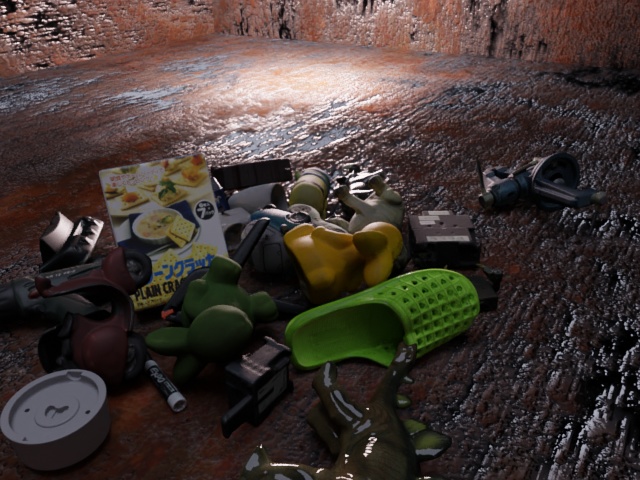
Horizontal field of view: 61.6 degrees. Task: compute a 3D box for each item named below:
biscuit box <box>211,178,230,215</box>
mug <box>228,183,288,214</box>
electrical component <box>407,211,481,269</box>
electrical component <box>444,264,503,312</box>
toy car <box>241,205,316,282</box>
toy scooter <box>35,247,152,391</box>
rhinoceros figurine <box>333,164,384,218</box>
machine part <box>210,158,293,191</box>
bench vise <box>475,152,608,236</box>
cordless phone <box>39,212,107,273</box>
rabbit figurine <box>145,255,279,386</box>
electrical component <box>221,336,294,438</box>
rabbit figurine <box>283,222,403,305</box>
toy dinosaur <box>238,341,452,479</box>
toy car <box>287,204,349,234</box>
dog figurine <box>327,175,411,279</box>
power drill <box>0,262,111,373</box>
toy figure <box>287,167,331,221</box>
[{"bbox_3d":[-0.276,-0.050,1.024,0.203,0.059,0.063,-23,33,-12],"label":"biscuit box"},{"bbox_3d":[-0.125,-0.076,1.081,0.107,0.080,0.109,-3,33,18],"label":"mug"},{"bbox_3d":[0.216,-0.003,0.954,0.115,0.058,0.134,2,29,2],"label":"electrical component"},{"bbox_3d":[0.233,0.072,0.830,0.102,0.045,0.078,-3,28,-2],"label":"electrical component"},{"bbox_3d":[-0.079,0.005,0.900,0.103,0.109,0.162,-24,35,-38],"label":"toy car"},{"bbox_3d":[-0.287,0.097,0.673,0.135,0.183,0.075,7,-8,-36],"label":"toy scooter"},{"bbox_3d":[0.084,-0.101,1.130,0.112,0.073,0.190,-9,30,9],"label":"rhinoceros figurine"},{"bbox_3d":[-0.147,-0.141,1.160,0.179,0.056,0.179,-8,7,1],"label":"machine part"},{"bbox_3d":[0.440,-0.102,1.055,0.224,0.128,0.241,-11,23,-20],"label":"bench vise"},{"bbox_3d":[-0.385,0.017,0.949,0.184,0.088,0.147,4,27,-12],"label":"cordless phone"},{"bbox_3d":[-0.140,0.104,0.684,0.159,0.121,0.170,-34,11,-6],"label":"rabbit figurine"},{"bbox_3d":[-0.083,0.178,0.634,0.048,0.074,0.119,20,38,32],"label":"electrical component"},{"bbox_3d":[0.048,0.017,0.794,0.173,0.121,0.162,-19,4,-16],"label":"rabbit figurine"},{"bbox_3d":[0.022,0.252,0.469,0.199,0.104,0.471,15,38,21],"label":"toy dinosaur"},{"bbox_3d":[-0.002,-0.003,0.945,0.056,0.073,0.202,-14,31,-29],"label":"toy car"},{"bbox_3d":[0.122,-0.011,0.954,0.172,0.121,0.191,-20,48,-23],"label":"dog figurine"},{"bbox_3d":[-0.391,0.111,0.774,0.232,0.085,0.208,-20,26,-34],"label":"power drill"},{"bbox_3d":[-0.022,-0.101,1.107,0.082,0.089,0.180,0,32,13],"label":"toy figure"}]
